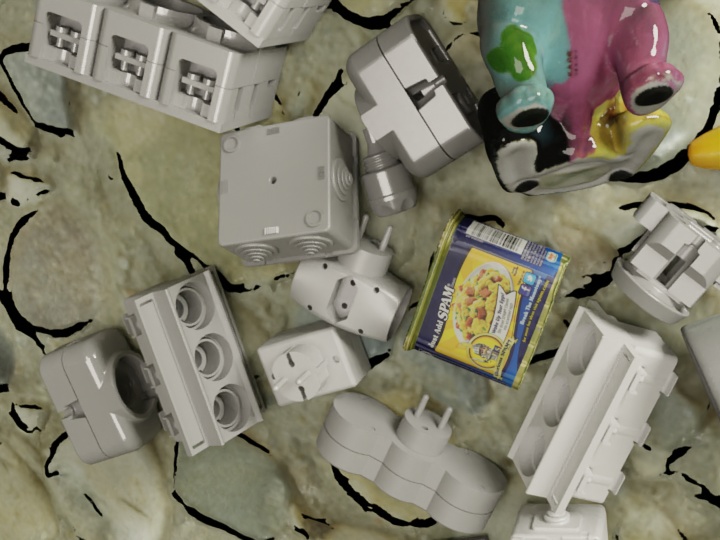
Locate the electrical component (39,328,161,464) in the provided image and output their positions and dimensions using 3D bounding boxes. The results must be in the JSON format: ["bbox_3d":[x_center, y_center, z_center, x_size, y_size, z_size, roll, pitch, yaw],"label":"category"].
[{"bbox_3d":[-0.201,0.098,0.849,0.059,0.054,0.095,-20,98,22],"label":"electrical component"}]

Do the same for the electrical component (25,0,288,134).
[{"bbox_3d":[-0.137,-0.153,0.739,0.150,0.089,0.061,21,110,12],"label":"electrical component"}]

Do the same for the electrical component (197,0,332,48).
[{"bbox_3d":[-0.091,-0.218,0.705,0.150,0.089,0.061,39,113,5],"label":"electrical component"}]

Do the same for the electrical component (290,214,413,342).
[{"bbox_3d":[0.000,0.000,0.760,0.077,0.043,0.079,25,109,11],"label":"electrical component"}]

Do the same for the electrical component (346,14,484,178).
[{"bbox_3d":[0.036,-0.112,0.712,0.059,0.054,0.095,-31,93,23],"label":"electrical component"}]

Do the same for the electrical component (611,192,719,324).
[{"bbox_3d":[0.199,-0.003,0.686,0.078,0.058,0.057,38,110,6],"label":"electrical component"}]

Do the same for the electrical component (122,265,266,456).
[{"bbox_3d":[-0.128,0.068,0.810,0.063,0.079,0.121,-10,102,43],"label":"electrical component"}]

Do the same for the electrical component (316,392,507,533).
[{"bbox_3d":[0.043,0.124,0.776,0.138,0.052,0.073,27,111,10],"label":"electrical component"}]

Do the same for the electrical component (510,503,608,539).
[{"bbox_3d":[0.143,0.205,0.759,0.062,0.061,0.096,-3,103,18],"label":"electrical component"}]

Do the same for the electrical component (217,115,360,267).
[{"bbox_3d":[-0.050,-0.054,0.740,0.100,0.048,0.099,-7,72,20],"label":"electrical component"}]

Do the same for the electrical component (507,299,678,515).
[{"bbox_3d":[0.156,0.093,0.719,0.063,0.078,0.121,15,112,-17],"label":"electrical component"}]

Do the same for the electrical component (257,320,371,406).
[{"bbox_3d":[-0.039,0.070,0.775,0.066,0.077,0.047,-17,99,22],"label":"electrical component"}]

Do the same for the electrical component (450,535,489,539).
[{"bbox_3d":[0.075,0.251,0.801,0.056,0.050,0.089,-13,100,20],"label":"electrical component"}]

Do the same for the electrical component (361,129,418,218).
[{"bbox_3d":[0.017,-0.069,0.741,0.035,0.035,0.061,-15,98,22],"label":"electrical component"}]
